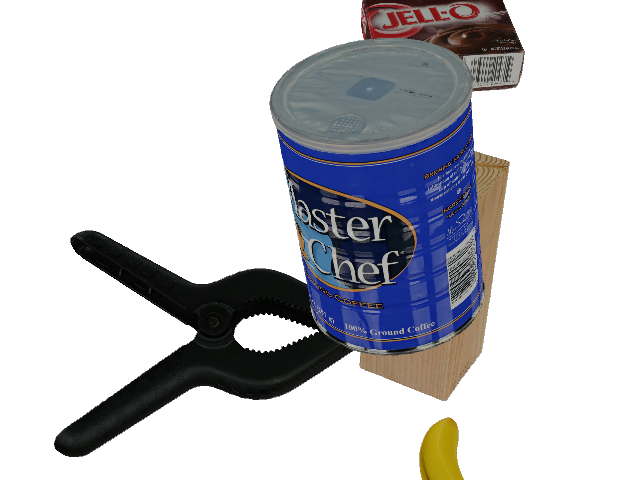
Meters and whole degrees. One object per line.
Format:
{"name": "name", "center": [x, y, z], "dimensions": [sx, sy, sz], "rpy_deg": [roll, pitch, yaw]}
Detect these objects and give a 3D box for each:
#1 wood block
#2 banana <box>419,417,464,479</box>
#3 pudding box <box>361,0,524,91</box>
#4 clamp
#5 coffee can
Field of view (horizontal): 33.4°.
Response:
{"name": "wood block", "center": [0.097, 0.026, 0.939], "dimensions": [0.091, 0.206, 0.090], "rpy_deg": [20, 39, 24]}
{"name": "banana", "center": [0.130, 0.230, 1.014], "dimensions": [0.069, 0.037, 0.198], "rpy_deg": [9, 22, -20]}
{"name": "pudding box", "center": [0.091, -0.153, 0.821], "dimensions": [0.113, 0.039, 0.090], "rpy_deg": [-2, 44, -5]}
{"name": "clamp", "center": [-0.078, 0.055, 0.725], "dimensions": [0.210, 0.164, 0.036], "rpy_deg": [-7, -30, -7]}
{"name": "coffee can", "center": [0.035, -0.023, 0.578], "dimensions": [0.103, 0.140, 0.103], "rpy_deg": [-7, 38, 5]}
